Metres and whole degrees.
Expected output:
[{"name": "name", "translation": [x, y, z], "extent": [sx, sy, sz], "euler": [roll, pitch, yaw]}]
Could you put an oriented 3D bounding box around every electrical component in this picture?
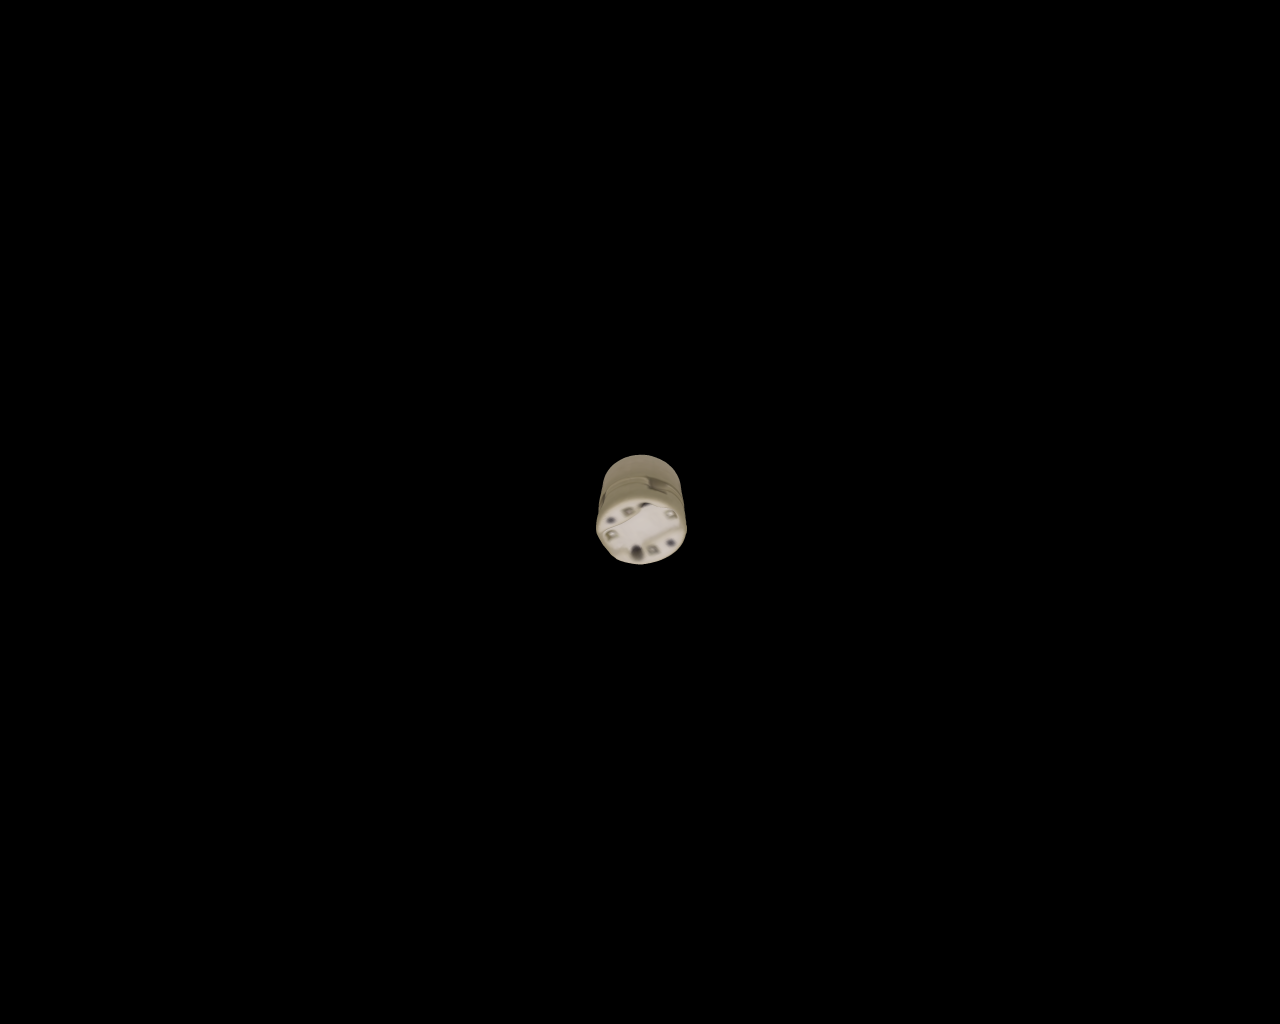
[{"name": "electrical component", "translation": [0.001, -0.003, 0.650], "extent": [0.055, 0.055, 0.047], "euler": [0, 39, 0]}]
